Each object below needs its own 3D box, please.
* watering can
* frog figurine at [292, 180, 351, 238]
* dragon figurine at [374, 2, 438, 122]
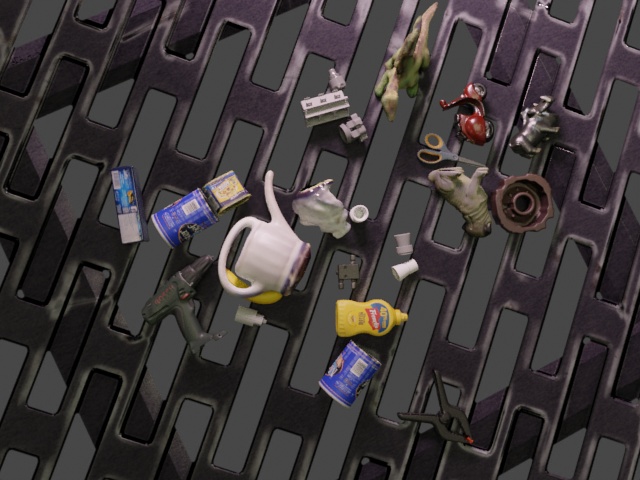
[{"bbox_3d":[-0.124,0.001,1.357,0.224,0.103,0.352,25,76,-2],"label":"watering can"},{"bbox_3d":[0.004,-0.069,1.366,0.136,0.124,0.158,-19,99,27],"label":"frog figurine"},{"bbox_3d":[0.245,-0.497,1.357,0.122,0.242,0.411,21,87,1],"label":"dragon figurine"}]
